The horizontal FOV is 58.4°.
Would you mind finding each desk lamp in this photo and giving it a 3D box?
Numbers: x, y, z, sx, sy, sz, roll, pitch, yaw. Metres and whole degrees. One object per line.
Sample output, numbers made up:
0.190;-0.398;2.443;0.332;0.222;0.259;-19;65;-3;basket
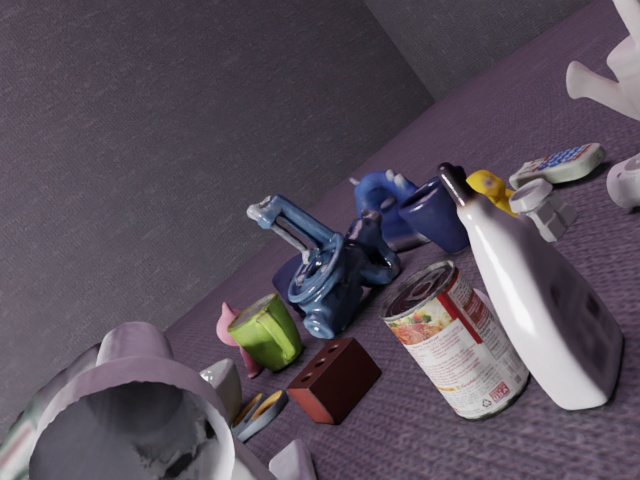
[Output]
-0.100;0.162;0.435;0.118;0.213;0.203;-39;8;-4;desk lamp

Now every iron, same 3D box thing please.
0.130;-0.067;0.981;0.119;0.141;0.258;-40;8;-14;iron

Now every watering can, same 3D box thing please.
0.331;-0.188;0.565;0.172;0.194;0.101;-34;9;27;watering can

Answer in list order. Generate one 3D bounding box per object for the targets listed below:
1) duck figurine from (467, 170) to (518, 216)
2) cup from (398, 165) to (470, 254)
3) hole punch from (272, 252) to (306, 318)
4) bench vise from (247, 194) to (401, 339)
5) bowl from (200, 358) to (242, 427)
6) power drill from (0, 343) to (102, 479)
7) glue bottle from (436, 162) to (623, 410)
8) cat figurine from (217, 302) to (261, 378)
0.213;-0.049;0.702;0.077;0.086;0.105;-34;9;30;duck figurine
0.176;-0.038;0.777;0.118;0.095;0.091;-42;9;-25;cup
-0.024;0.075;1.048;0.109;0.091;0.101;-39;8;-5;hole punch
0.000;0.008;0.848;0.121;0.220;0.208;-31;10;40;bench vise
-0.163;0.243;0.774;0.167;0.075;0.167;-37;8;6;bowl
-0.261;0.253;0.659;0.229;0.208;0.075;-37;8;9;power drill
0.128;0.020;0.363;0.037;0.173;0.078;-30;12;45;glue bottle
-0.132;0.158;0.961;0.067;0.118;0.127;-40;8;-12;cat figurine
